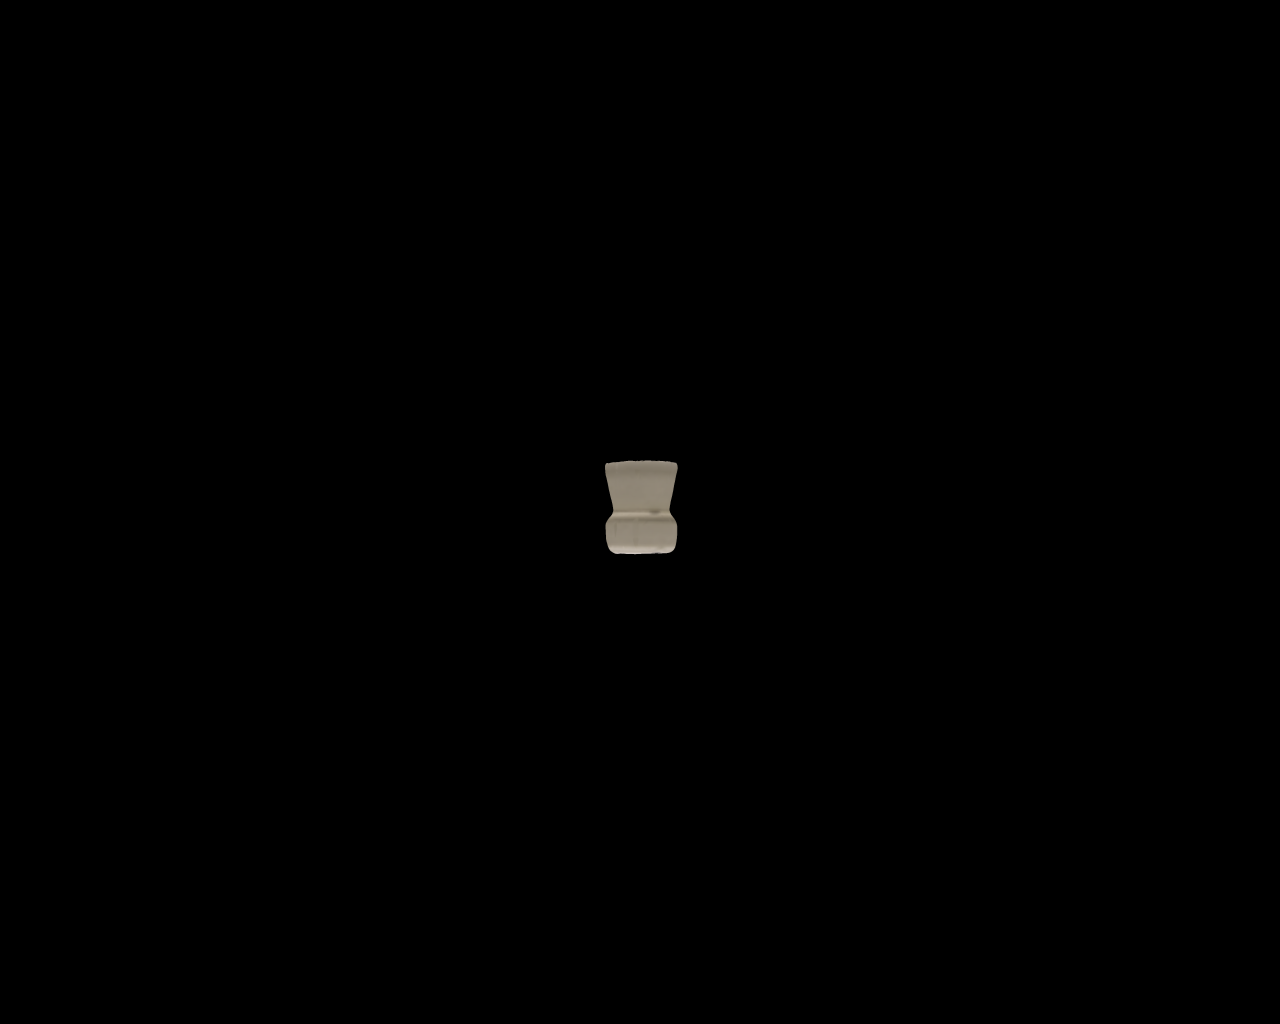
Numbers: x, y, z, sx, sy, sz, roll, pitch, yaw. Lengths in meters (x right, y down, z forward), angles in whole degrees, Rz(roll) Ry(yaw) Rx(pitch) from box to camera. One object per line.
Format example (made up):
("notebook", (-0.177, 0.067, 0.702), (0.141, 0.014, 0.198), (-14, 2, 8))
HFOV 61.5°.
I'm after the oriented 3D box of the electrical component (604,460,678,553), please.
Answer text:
("electrical component", (0.001, -0.003, 0.650), (0.045, 0.055, 0.045), (0, -2, 0))
